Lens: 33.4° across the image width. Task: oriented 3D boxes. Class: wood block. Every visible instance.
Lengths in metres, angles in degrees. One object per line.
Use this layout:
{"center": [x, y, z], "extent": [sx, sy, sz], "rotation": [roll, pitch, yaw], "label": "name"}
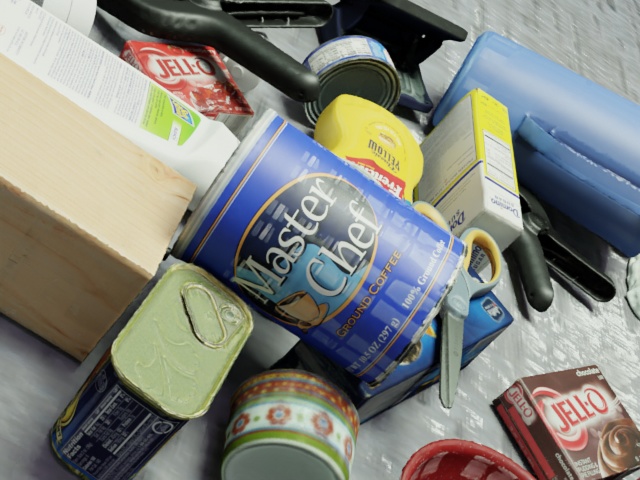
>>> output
{"center": [-0.186, -0.037, 0.593], "extent": [0.206, 0.090, 0.090], "rotation": [34, 35, -13], "label": "wood block"}

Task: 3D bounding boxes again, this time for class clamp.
{"center": [0.187, -0.001, 0.973], "extent": [0.171, 0.039, 0.120], "rotation": [49, 29, 21], "label": "clamp"}
{"center": [-0.086, -0.171, 0.832], "extent": [0.209, 0.036, 0.164], "rotation": [12, 33, -11], "label": "clamp"}

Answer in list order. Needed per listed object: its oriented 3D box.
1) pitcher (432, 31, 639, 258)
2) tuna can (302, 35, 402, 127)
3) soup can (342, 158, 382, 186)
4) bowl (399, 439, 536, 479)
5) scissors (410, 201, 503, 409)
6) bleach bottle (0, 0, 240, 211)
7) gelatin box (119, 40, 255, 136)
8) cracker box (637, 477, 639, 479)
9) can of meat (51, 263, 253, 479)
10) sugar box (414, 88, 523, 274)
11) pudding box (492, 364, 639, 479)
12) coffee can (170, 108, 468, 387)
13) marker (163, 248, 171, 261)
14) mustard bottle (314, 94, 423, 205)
{"center": [0.233, -0.095, 1.017], "extent": [0.243, 0.149, 0.145], "rotation": [30, 66, 2], "label": "pitcher"}
{"center": [0.024, -0.132, 0.910], "extent": [0.086, 0.086, 0.034], "rotation": [15, 42, -35], "label": "tuna can"}
{"center": [-0.005, 0.001, 0.721], "extent": [0.068, 0.102, 0.068], "rotation": [26, 37, -22], "label": "soup can"}
{"center": [0.095, 0.203, 0.642], "extent": [0.162, 0.055, 0.162], "rotation": [26, 37, -22], "label": "bowl"}
{"center": [0.080, 0.033, 0.740], "extent": [0.096, 0.016, 0.201], "rotation": [40, 33, 1], "label": "scissors"}
{"center": [-0.135, -0.073, 0.709], "extent": [0.250, 0.068, 0.102], "rotation": [30, 37, -22], "label": "bleach bottle"}
{"center": [-0.103, -0.115, 0.813], "extent": [0.089, 0.030, 0.073], "rotation": [-5, 56, -48], "label": "gelatin box"}
{"center": [0.288, 0.260, 0.732], "extent": [0.163, 0.072, 0.214], "rotation": [-18, 75, -49], "label": "cracker box"}
{"center": [-0.091, 0.074, 0.571], "extent": [0.057, 0.084, 0.102], "rotation": [38, 35, -7], "label": "can of meat"}
{"center": [0.122, -0.043, 0.906], "extent": [0.048, 0.093, 0.176], "rotation": [27, 38, -20], "label": "sugar box"}
{"center": [0.196, 0.146, 0.819], "extent": [0.113, 0.039, 0.090], "rotation": [0, 53, -46], "label": "pudding box"}
{"center": [-0.001, 0.005, 0.619], "extent": [0.140, 0.103, 0.102], "rotation": [34, 35, -3], "label": "coffee can"}
{"center": [-0.148, -0.021, 0.676], "extent": [0.121, 0.020, 0.020], "rotation": [32, 35, -15], "label": "marker"}
{"center": [0.031, -0.034, 0.834], "extent": [0.096, 0.058, 0.191], "rotation": [37, 34, -17], "label": "mustard bottle"}
